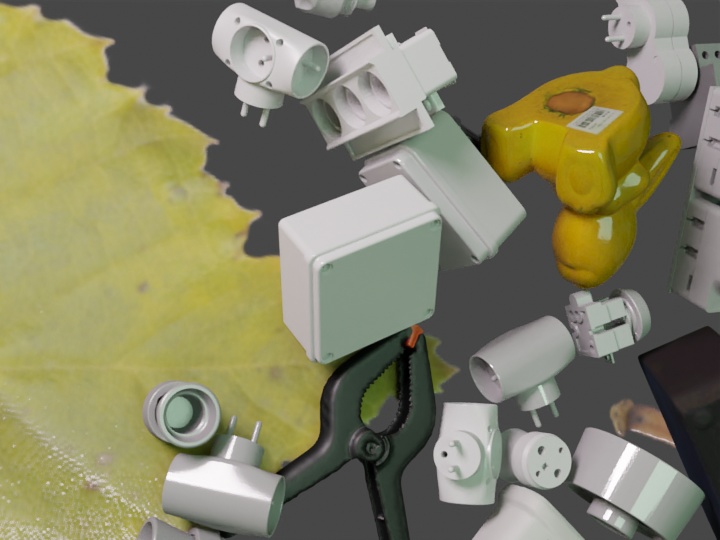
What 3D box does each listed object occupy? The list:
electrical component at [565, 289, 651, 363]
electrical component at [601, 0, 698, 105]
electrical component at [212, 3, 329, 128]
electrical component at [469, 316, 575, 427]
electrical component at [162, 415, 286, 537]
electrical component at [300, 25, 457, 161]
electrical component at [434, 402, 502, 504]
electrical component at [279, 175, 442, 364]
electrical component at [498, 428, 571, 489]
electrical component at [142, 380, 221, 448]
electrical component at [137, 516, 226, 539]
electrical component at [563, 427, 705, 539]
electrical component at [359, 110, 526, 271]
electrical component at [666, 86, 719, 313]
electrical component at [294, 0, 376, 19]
[{"bbox_3d":[0.212,0.044,0.914,0.055,0.048,0.066,-17,94,-17],"label":"electrical component"},{"bbox_3d":[0.243,-0.213,0.940,0.074,0.052,0.138,-9,90,-24],"label":"electrical component"},{"bbox_3d":[-0.071,-0.145,0.793,0.044,0.077,0.079,-25,140,-53],"label":"electrical component"},{"bbox_3d":[0.140,0.089,0.880,0.077,0.043,0.079,-26,97,-23],"label":"electrical component"},{"bbox_3d":[-0.091,0.142,0.762,0.077,0.043,0.079,11,65,9],"label":"electrical component"},{"bbox_3d":[0.014,-0.133,0.797,0.063,0.121,0.078,-34,100,-24],"label":"electrical component"},{"bbox_3d":[0.081,0.143,0.836,0.044,0.079,0.077,1,85,19],"label":"electrical component"},{"bbox_3d":[0.000,0.000,0.789,0.109,0.056,0.108,-22,138,-23],"label":"electrical component"},{"bbox_3d":[0.138,0.152,0.868,0.045,0.055,0.045,2,86,-24],"label":"electrical component"},{"bbox_3d":[-0.127,0.100,0.756,0.045,0.055,0.045,2,86,-24],"label":"electrical component"},{"bbox_3d":[-0.127,0.201,0.755,0.055,0.045,0.045,20,79,-22],"label":"electrical component"},{"bbox_3d":[0.217,0.182,0.876,0.108,0.108,0.060,36,80,-18],"label":"electrical component"},{"bbox_3d":[0.063,-0.059,0.837,0.057,0.078,0.113,-46,104,-22],"label":"electrical component"},{"bbox_3d":[0.345,-0.060,0.931,0.105,0.060,0.186,-3,112,-24],"label":"electrical component"},{"bbox_3d":[-0.018,-0.215,0.831,0.062,0.043,0.043,8,83,-24],"label":"electrical component"}]
